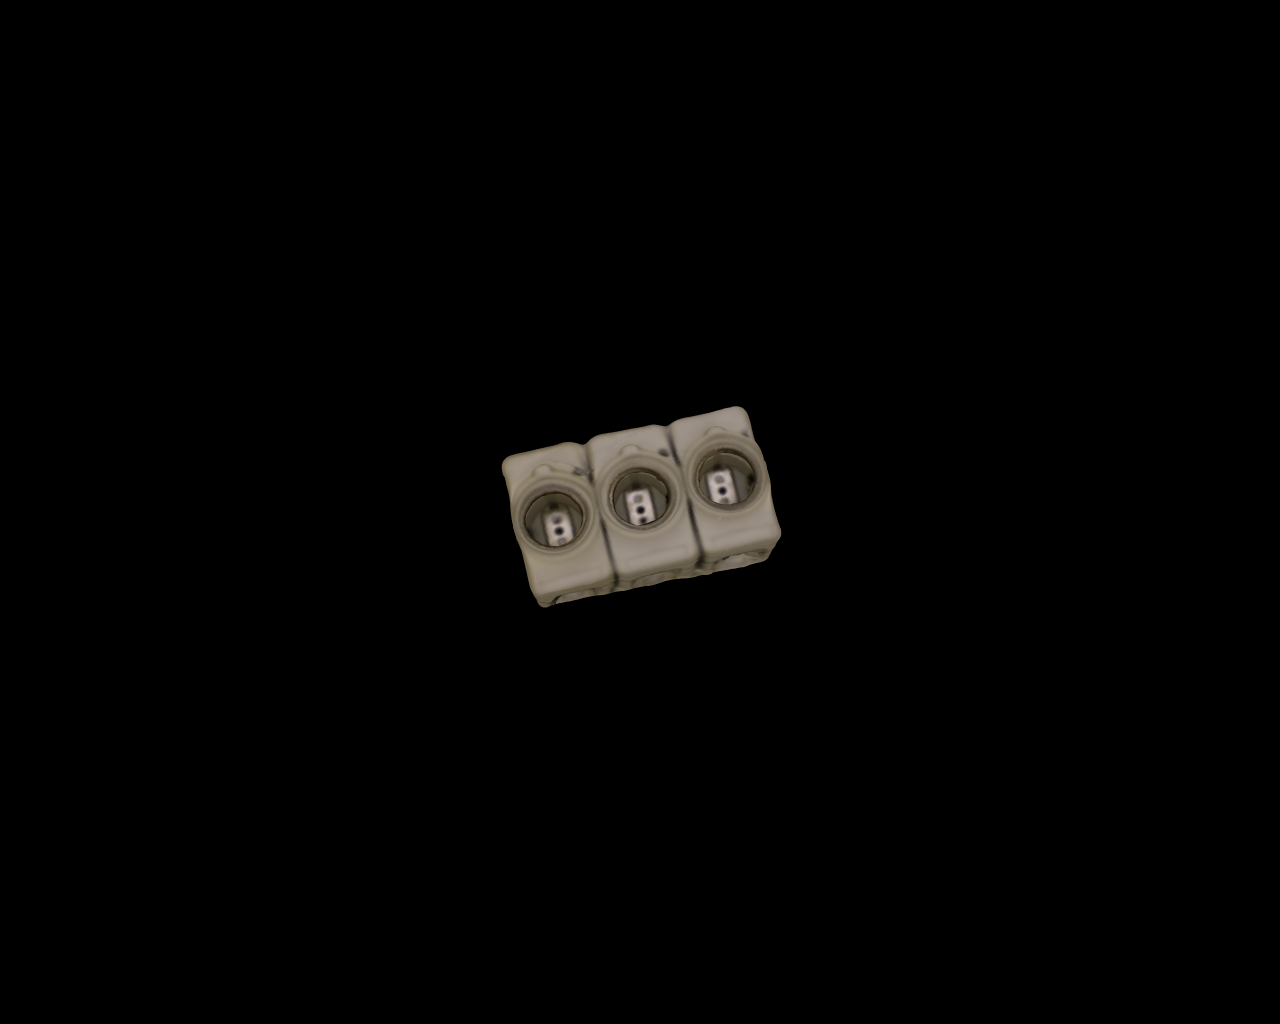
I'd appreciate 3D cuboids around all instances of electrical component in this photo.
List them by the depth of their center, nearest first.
[{"bbox_3d":[0.001,-0.003,0.650,0.150,0.089,0.061,-13,-15,-4],"label":"electrical component"}]
